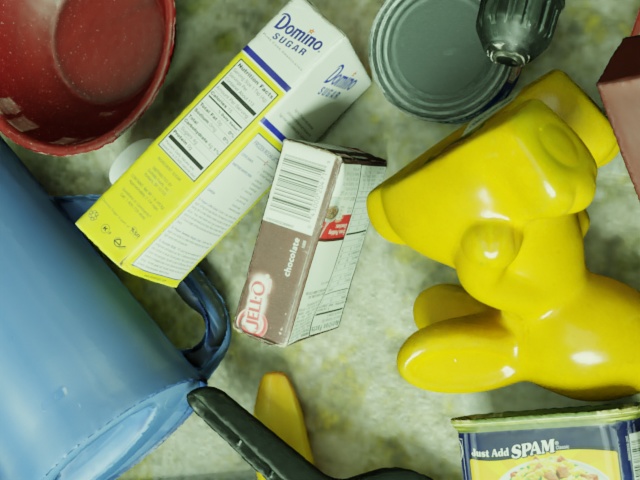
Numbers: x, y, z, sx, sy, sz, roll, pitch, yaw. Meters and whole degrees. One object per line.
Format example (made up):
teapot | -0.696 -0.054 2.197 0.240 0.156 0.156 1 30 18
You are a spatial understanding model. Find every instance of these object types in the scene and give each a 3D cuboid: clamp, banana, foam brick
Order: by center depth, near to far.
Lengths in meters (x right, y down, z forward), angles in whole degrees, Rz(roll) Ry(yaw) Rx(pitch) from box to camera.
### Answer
foam brick | 0.182 -0.063 0.539 0.051 0.053 0.078 -7 122 38
clamp | 0.010 0.164 0.610 0.210 0.036 0.164 2 64 -8
banana | 0.009 0.175 0.652 0.069 0.037 0.198 -39 79 -3

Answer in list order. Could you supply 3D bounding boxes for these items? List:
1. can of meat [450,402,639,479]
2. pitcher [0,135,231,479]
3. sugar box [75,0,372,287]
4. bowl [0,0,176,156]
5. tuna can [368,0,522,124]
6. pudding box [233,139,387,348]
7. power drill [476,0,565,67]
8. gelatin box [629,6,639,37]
can of meat | 0.126 0.132 0.567 0.102 0.057 0.084 -10 81 27
pitcher | -0.182 0.036 0.680 0.243 0.149 0.145 51 123 15
sugar box | -0.051 -0.053 0.613 0.048 0.093 0.176 43 92 14
bowl | -0.151 -0.134 0.689 0.162 0.055 0.162 1 93 22
tuna can | 0.073 -0.109 0.612 0.086 0.033 0.086 1 93 22
pudding box | -0.004 0.001 0.618 0.039 0.090 0.113 21 99 18
power drill | 0.057 -0.188 0.582 0.188 0.057 0.184 11 75 20
gelatin box | 0.213 -0.117 0.558 0.089 0.030 0.073 21 100 19
